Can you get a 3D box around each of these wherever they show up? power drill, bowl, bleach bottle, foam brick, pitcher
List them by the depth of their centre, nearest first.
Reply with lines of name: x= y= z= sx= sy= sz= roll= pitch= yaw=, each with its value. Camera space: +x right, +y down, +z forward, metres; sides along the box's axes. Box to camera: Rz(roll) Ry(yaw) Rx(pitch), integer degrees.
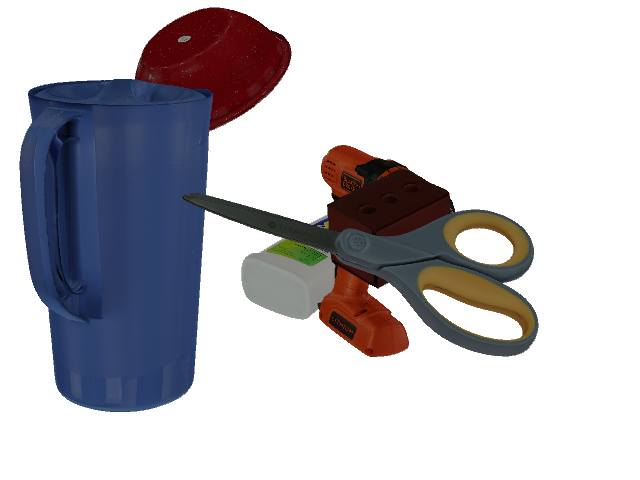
foam brick: x=0.051 y=-0.010 z=0.786 sx=0.078 sy=0.051 sz=0.053 roll=-27 pitch=39 yaw=-32
pitcher: x=-0.154 y=0.003 z=0.800 sx=0.149 sy=0.243 sz=0.145 roll=-4 pitch=16 yaw=-22
bowl: x=-0.111 y=-0.164 z=0.976 sx=0.162 sy=0.055 sz=0.162 roll=-18 pitch=38 yaw=14
power drill: x=0.059 y=0.014 z=1.040 sx=0.057 sy=0.188 sz=0.185 roll=-6 pitch=24 yaw=-31
bleach bottle: x=0.018 y=0.005 z=1.311 sx=0.103 sy=0.068 sz=0.250 roll=19 pitch=36 yaw=29

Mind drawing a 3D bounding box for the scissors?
scissors: x=0.034 y=-0.006 z=0.589 sx=0.202 sy=0.096 sz=0.016 roll=30 pitch=-35 yaw=7
